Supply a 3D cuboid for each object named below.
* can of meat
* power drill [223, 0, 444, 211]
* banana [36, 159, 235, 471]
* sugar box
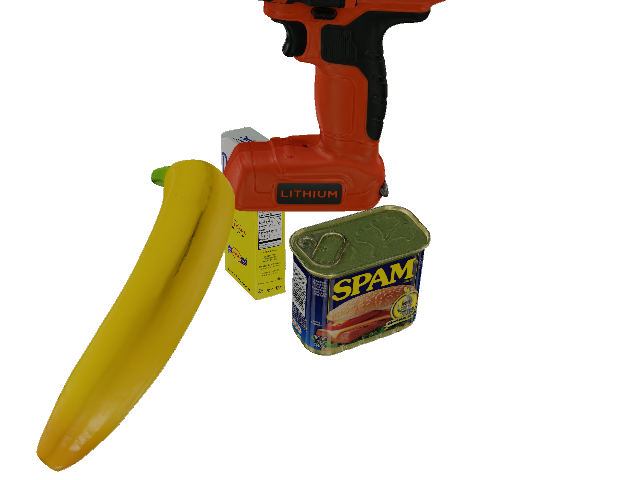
[{"bbox_3d":[0.027,0.031,0.800,0.102,0.084,0.057,-16,42,-22],"label":"can of meat"},{"bbox_3d":[-0.017,-0.107,0.646,0.184,0.188,0.057,1,37,-10],"label":"power drill"},{"bbox_3d":[-0.078,0.021,0.514,0.037,0.197,0.070,35,-48,-19],"label":"banana"},{"bbox_3d":[-0.077,-0.031,1.214,0.048,0.176,0.093,-15,28,-25],"label":"sugar box"}]
